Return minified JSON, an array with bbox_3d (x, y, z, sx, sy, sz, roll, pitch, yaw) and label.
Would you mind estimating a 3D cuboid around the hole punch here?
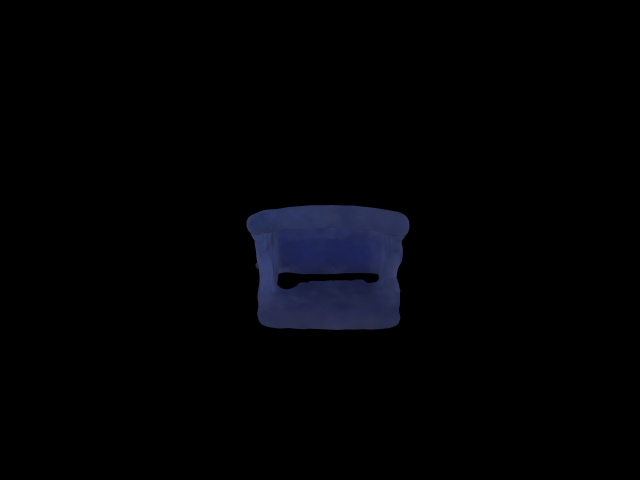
[{"bbox_3d":[0.004,0.001,0.400,0.108,0.091,0.101,0,28,0],"label":"hole punch"}]
